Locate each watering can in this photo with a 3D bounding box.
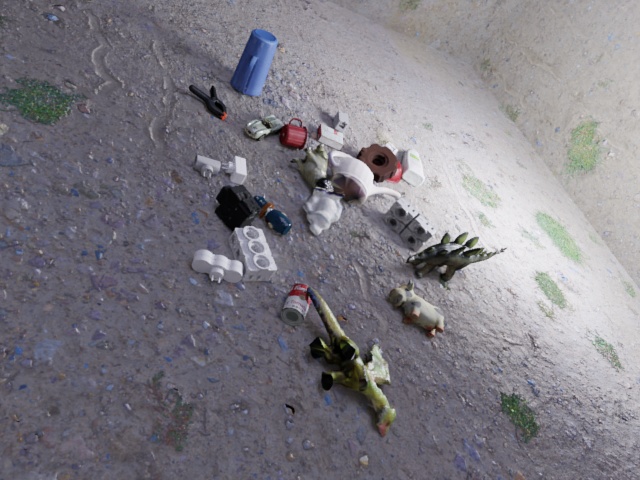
[{"bbox_3d":[0.164,-0.219,1.988,0.346,0.102,0.229,33,38,-8],"label":"watering can"}]

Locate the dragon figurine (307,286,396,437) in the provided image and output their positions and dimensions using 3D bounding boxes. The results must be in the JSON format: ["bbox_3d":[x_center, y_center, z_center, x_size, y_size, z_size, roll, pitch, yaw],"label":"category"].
[{"bbox_3d":[0.099,0.317,1.395,0.240,0.121,0.419,26,37,-50],"label":"dragon figurine"}]

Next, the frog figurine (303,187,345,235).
[{"bbox_3d":[0.005,-0.088,1.753,0.136,0.122,0.161,22,75,-33],"label":"frog figurine"}]
